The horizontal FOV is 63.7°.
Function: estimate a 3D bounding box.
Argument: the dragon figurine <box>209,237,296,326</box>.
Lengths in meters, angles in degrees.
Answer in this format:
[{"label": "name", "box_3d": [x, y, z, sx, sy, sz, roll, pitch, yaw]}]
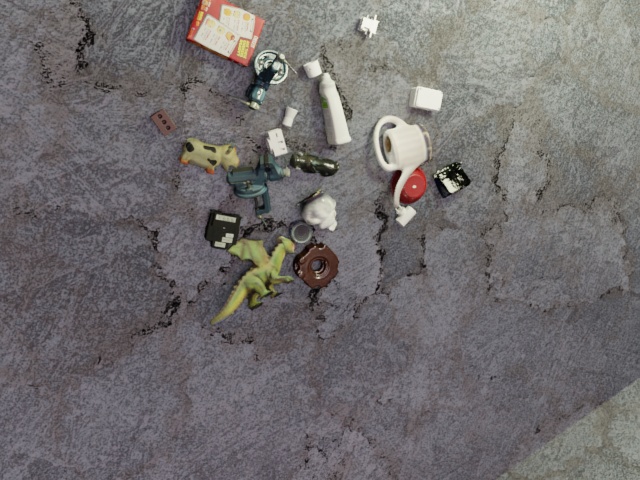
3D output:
[{"label": "dragon figurine", "box_3d": [-0.252, 0.114, 1.857, 0.414, 0.120, 0.245, -25, 76, -21]}]

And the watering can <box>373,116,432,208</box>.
[{"label": "watering can", "box_3d": [0.323, -0.310, 1.965, 0.225, 0.104, 0.347, -15, 92, -15]}]

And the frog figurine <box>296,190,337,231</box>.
[{"label": "frog figurine", "box_3d": [0.006, -0.096, 1.907, 0.139, 0.122, 0.158, -38, 100, -28]}]
